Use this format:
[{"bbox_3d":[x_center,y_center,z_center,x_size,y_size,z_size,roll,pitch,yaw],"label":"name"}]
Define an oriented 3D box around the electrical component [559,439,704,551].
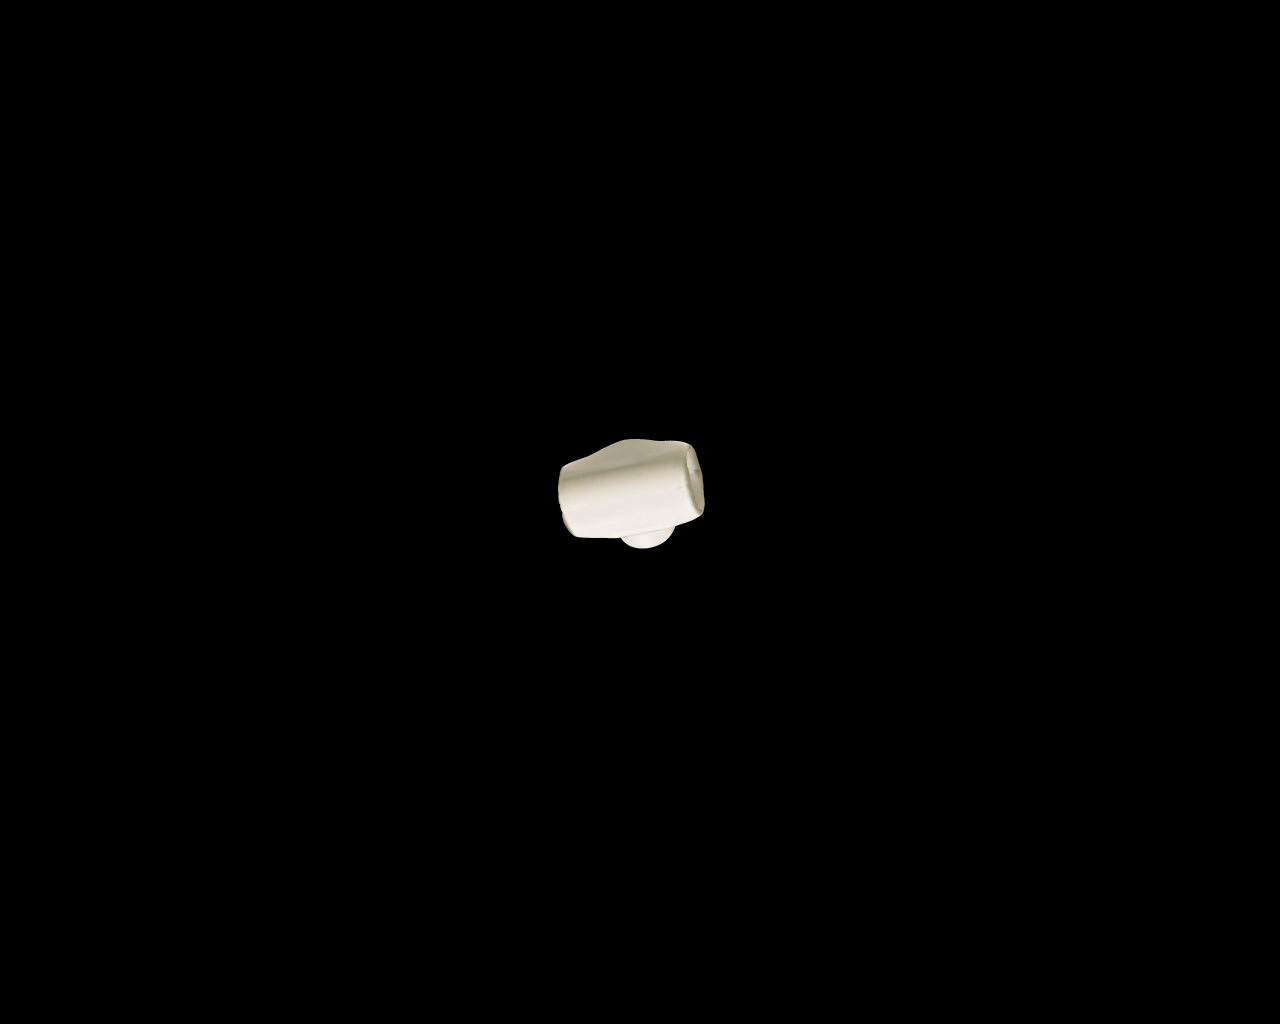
[{"bbox_3d":[0.001,-0.003,0.650,0.077,0.043,0.079,-11,-39,13],"label":"electrical component"}]
